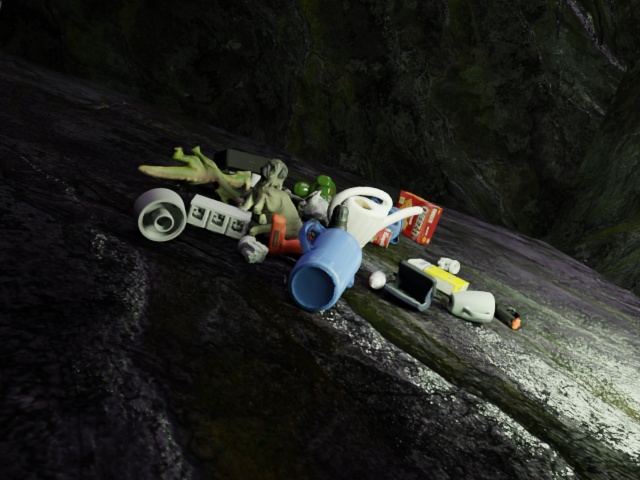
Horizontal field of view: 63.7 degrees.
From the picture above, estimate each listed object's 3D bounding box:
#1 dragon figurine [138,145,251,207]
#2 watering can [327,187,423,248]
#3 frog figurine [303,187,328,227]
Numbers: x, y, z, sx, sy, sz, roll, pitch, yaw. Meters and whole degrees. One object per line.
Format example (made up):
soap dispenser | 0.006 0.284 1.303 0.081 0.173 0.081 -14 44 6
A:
dragon figurine | -0.349 -0.183 1.610 0.244 0.120 0.415 32 25 13
watering can | 0.150 -0.055 1.575 0.346 0.220 0.106 12 35 -37
frog figurine | 0.005 -0.090 1.791 0.159 0.122 0.138 57 4 -3
